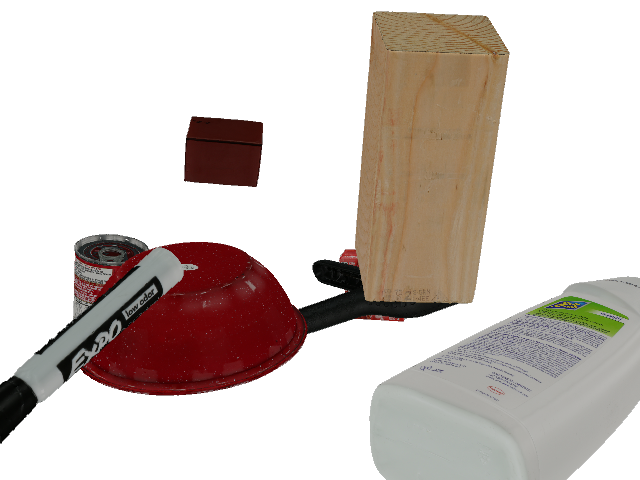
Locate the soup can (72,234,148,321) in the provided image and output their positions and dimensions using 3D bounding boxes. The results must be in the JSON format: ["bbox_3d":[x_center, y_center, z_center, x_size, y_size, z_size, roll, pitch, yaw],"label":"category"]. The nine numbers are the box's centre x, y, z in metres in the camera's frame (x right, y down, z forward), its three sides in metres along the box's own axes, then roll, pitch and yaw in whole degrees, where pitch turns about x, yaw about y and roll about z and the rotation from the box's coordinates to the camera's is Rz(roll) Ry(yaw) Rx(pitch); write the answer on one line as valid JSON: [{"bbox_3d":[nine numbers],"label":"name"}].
[{"bbox_3d":[-0.198,0.054,1.000,0.068,0.102,0.068,6,21,-3],"label":"soup can"}]

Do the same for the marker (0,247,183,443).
[{"bbox_3d":[-0.104,0.044,0.458,0.020,0.020,0.121,0,34,42],"label":"marker"}]

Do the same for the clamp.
[{"bbox_3d":[0.052,0.054,1.016,0.172,0.039,0.120,-3,32,26],"label":"clamp"}]

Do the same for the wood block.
[{"bbox_3d":[0.081,-0.062,0.824,0.090,0.206,0.091,1,29,-4],"label":"wood block"}]

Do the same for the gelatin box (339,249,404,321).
[{"bbox_3d":[0.065,0.054,1.302,0.073,0.089,0.030,2,29,17],"label":"gelatin box"}]

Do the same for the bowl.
[{"bbox_3d":[-0.090,0.043,0.730,0.162,0.055,0.162,-2,22,1],"label":"bowl"}]

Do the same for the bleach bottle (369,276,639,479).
[{"bbox_3d":[0.144,0.074,0.610,0.103,0.068,0.250,19,29,41],"label":"bleach bottle"}]

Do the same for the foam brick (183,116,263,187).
[{"bbox_3d":[-0.099,-0.092,1.104,0.078,0.051,0.053,5,31,-2],"label":"foam brick"}]
